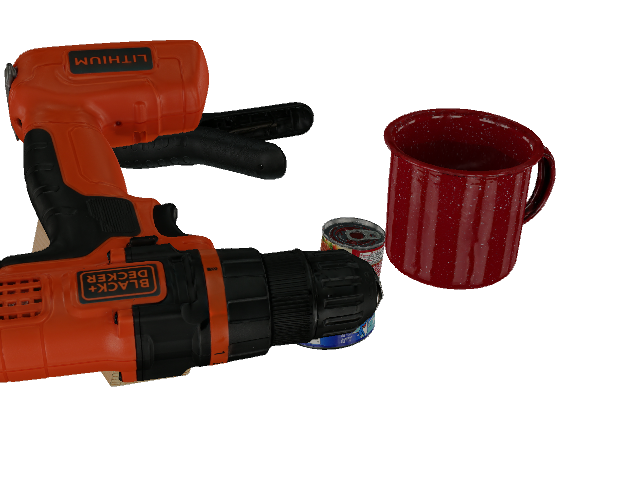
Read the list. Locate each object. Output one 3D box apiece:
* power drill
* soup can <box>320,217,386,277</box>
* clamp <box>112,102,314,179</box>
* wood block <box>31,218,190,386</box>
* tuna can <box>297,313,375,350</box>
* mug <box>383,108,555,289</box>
[{"bbox_3d":[-0.077,-0.020,0.515,0.184,0.188,0.057,-5,-42,-14],"label":"power drill"},{"bbox_3d":[0.031,0.036,1.139,0.068,0.102,0.068,5,27,-3],"label":"soup can"},{"bbox_3d":[-0.088,-0.078,0.779,0.172,0.039,0.120,7,19,17],"label":"clamp"},{"bbox_3d":[-0.206,0.042,1.070,0.090,0.091,0.206,-4,35,-38],"label":"wood block"},{"bbox_3d":[0.006,0.060,0.930,0.086,0.034,0.086,-2,25,1],"label":"tuna can"},{"bbox_3d":[0.092,-0.027,0.645,0.117,0.081,0.093,-14,34,-27],"label":"mug"}]
